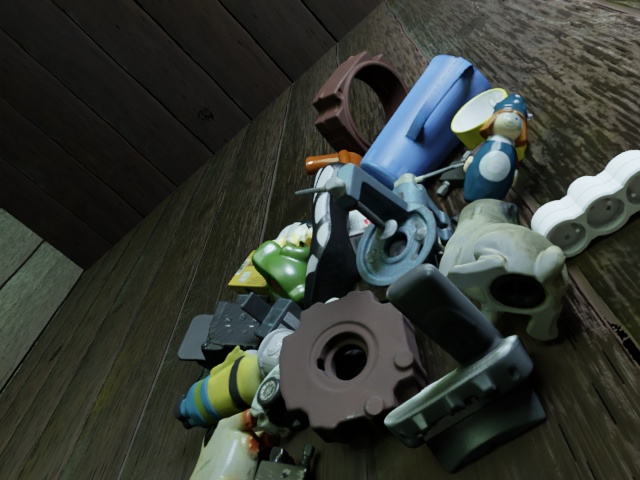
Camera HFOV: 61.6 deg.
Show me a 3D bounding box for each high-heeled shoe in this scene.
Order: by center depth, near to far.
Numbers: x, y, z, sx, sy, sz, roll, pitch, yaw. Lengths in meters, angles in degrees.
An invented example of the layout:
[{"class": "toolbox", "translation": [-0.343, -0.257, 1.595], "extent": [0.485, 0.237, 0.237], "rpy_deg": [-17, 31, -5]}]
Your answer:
[{"class": "high-heeled shoe", "translation": [-0.002, -0.002, 0.812], "extent": [0.145, 0.086, 0.248], "rpy_deg": [19, 82, 51]}]

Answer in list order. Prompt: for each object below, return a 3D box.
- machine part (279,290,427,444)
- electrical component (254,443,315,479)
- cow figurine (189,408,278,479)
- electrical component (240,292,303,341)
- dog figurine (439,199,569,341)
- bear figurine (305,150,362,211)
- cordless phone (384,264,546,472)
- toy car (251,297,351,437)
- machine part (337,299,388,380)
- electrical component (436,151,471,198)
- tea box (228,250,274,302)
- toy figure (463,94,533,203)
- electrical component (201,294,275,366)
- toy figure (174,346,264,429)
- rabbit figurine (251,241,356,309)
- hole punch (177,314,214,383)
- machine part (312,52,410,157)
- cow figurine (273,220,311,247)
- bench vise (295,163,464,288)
[{"class": "machine part", "translation": [0.033, 0.142, 0.624], "extent": [0.179, 0.056, 0.179], "rpy_deg": [-16, 49, 19]}, {"class": "electrical component", "translation": [-0.048, 0.290, 0.626], "extent": [0.078, 0.045, 0.102], "rpy_deg": [-5, 41, 17]}, {"class": "cow figurine", "translation": [-0.138, 0.319, 0.677], "extent": [0.127, 0.085, 0.195], "rpy_deg": [-23, 33, 32]}, {"class": "electrical component", "translation": [-0.063, 0.126, 0.828], "extent": [0.075, 0.119, 0.048], "rpy_deg": [-52, 23, -22]}, {"class": "dog figurine", "translation": [0.197, 0.002, 0.571], "extent": [0.172, 0.121, 0.190], "rpy_deg": [-28, 27, 48]}, {"class": "bear figurine", "translation": [0.038, -0.082, 0.999], "extent": [0.132, 0.120, 0.196], "rpy_deg": [-14, 34, 18]}, {"class": "cordless phone", "translation": [0.100, 0.112, 0.483], "extent": [0.146, 0.184, 0.089], "rpy_deg": [-38, 28, 17]}, {"class": "toy car", "translation": [-0.014, 0.171, 0.725], "extent": [0.202, 0.073, 0.056], "rpy_deg": [-52, 27, -15]}, {"class": "machine part", "translation": [0.063, 0.139, 0.693], "extent": [0.084, 0.039, 0.139], "rpy_deg": [-25, 31, 51]}, {"class": "electrical component", "translation": [0.224, -0.104, 0.847], "extent": [0.094, 0.021, 0.063], "rpy_deg": [-50, 23, -13]}, {"class": "tea box", "translation": [-0.098, 0.072, 1.048], "extent": [0.098, 0.068, 0.170], "rpy_deg": [-55, 25, -21]}, {"class": "toy figure", "translation": [0.231, -0.116, 0.687], "extent": [0.154, 0.064, 0.058], "rpy_deg": [-71, 20, 0]}, {"class": "electrical component", "translation": [-0.126, 0.150, 0.910], "extent": [0.115, 0.058, 0.134], "rpy_deg": [0, 39, 9]}, {"class": "toy figure", "translation": [-0.143, 0.239, 0.828], "extent": [0.180, 0.082, 0.089], "rpy_deg": [-32, 42, 15]}, {"class": "rabbit figurine", "translation": [-0.006, 0.032, 0.903], "extent": [0.170, 0.121, 0.159], "rpy_deg": [-37, 23, -20]}, {"class": "hole punch", "translation": [-0.179, 0.201, 0.971], "extent": [0.116, 0.092, 0.142], "rpy_deg": [-3, 34, 14]}, {"class": "machine part", "translation": [0.099, -0.260, 1.097], "extent": [0.087, 0.200, 0.201], "rpy_deg": [-8, 42, 53]}, {"class": "cow figurine", "translation": [-0.021, -0.006, 1.055], "extent": [0.167, 0.068, 0.098], "rpy_deg": [-10, 36, 54]}, {"class": "bench vise", "translation": [0.093, -0.030, 0.692], "extent": [0.129, 0.240, 0.223], "rpy_deg": [-16, 52, 41]}]
